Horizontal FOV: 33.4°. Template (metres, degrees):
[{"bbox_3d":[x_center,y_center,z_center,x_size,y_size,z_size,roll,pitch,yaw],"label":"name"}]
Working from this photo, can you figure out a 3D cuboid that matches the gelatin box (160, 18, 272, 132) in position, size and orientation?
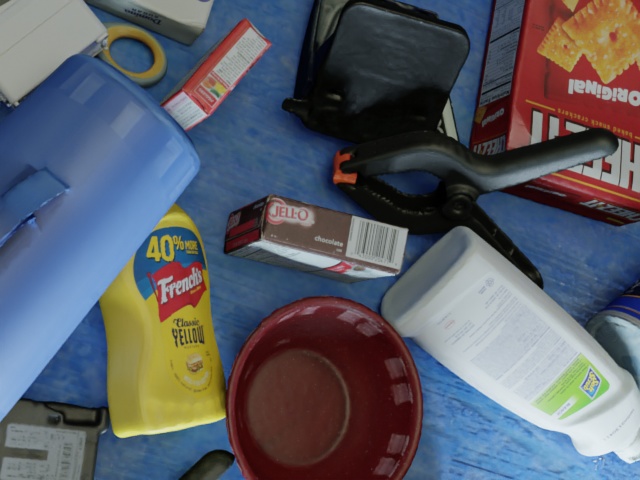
[{"bbox_3d":[-0.080,-0.115,0.776,0.030,0.089,0.073,43,70,-13],"label":"gelatin box"}]

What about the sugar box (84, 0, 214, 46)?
[{"bbox_3d":[-0.109,-0.247,0.807,0.093,0.048,0.176,20,74,-19],"label":"sugar box"}]

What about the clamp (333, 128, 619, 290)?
[{"bbox_3d":[0.112,-0.029,0.844,0.210,0.165,0.036,6,40,-3],"label":"clamp"}]

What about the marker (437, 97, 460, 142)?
[{"bbox_3d":[0.102,-0.104,0.886,0.020,0.020,0.121,-9,86,-23],"label":"marker"}]

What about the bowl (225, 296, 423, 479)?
[{"bbox_3d":[-0.005,0.124,0.786,0.161,0.055,0.162,4,80,-27],"label":"bowl"}]

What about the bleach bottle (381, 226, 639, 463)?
[{"bbox_3d":[0.170,0.103,0.856,0.250,0.068,0.103,41,101,-18],"label":"bleach bottle"}]

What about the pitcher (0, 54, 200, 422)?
[{"bbox_3d":[-0.186,0.005,0.645,0.242,0.149,0.145,-50,136,-10],"label":"pitcher"}]

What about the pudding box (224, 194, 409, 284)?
[{"bbox_3d":[-0.005,0.001,0.789,0.113,0.090,0.039,16,78,-20],"label":"pudding box"}]

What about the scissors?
[{"bbox_3d":[-0.190,-0.165,0.777,0.096,0.016,0.201,-39,98,-20],"label":"scissors"}]

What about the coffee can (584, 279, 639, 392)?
[{"bbox_3d":[0.308,0.067,0.900,0.140,0.103,0.103,-34,96,-23],"label":"coffee can"}]

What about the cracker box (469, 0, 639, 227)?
[{"bbox_3d":[0.225,-0.136,0.912,0.164,0.072,0.213,15,78,-19],"label":"cracker box"}]

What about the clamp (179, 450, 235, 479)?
[{"bbox_3d":[-0.119,0.231,0.738,0.171,0.039,0.120,-21,86,-17],"label":"clamp"}]

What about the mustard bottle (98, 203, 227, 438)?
[{"bbox_3d":[-0.115,0.036,0.746,0.096,0.058,0.191,0,79,-57],"label":"mustard bottle"}]
